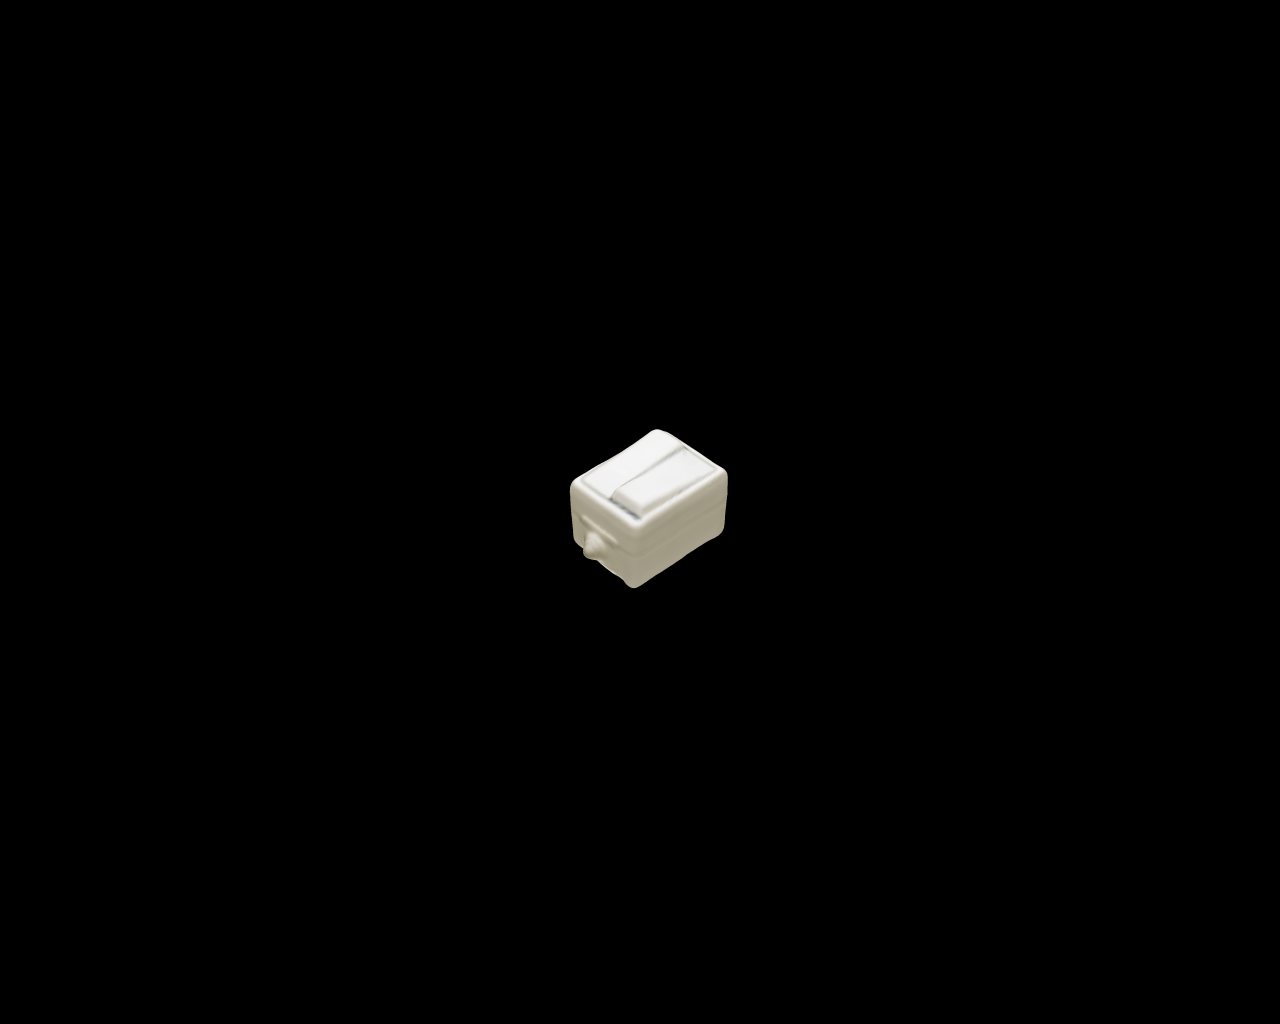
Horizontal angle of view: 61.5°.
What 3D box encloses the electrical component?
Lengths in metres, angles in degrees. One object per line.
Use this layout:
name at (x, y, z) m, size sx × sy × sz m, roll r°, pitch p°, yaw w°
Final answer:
electrical component at (0.001, -0.003, 0.650) m, size 0.096 × 0.061 × 0.062 m, roll -31°, pitch 51°, yaw -30°
